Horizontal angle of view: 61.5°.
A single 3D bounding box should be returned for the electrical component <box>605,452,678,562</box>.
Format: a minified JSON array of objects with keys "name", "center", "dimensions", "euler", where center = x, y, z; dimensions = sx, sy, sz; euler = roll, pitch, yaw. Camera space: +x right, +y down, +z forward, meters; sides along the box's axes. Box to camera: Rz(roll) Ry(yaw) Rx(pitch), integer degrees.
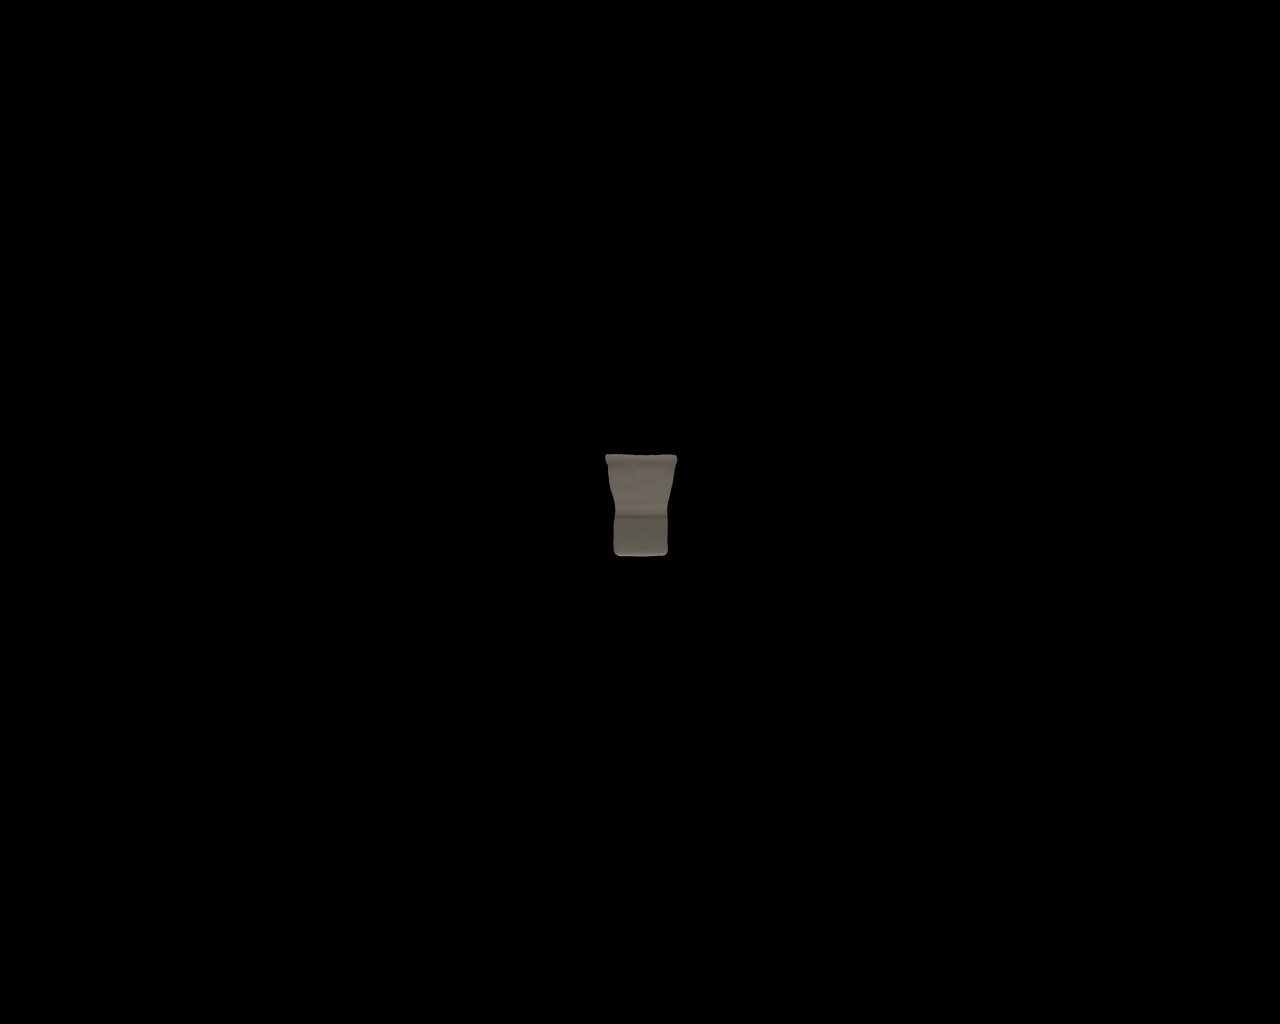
[{"name":"electrical component","center":[0.001,-0.003,0.650],"dimensions":[0.044,0.065,0.044],"euler":[0,0,0]}]
